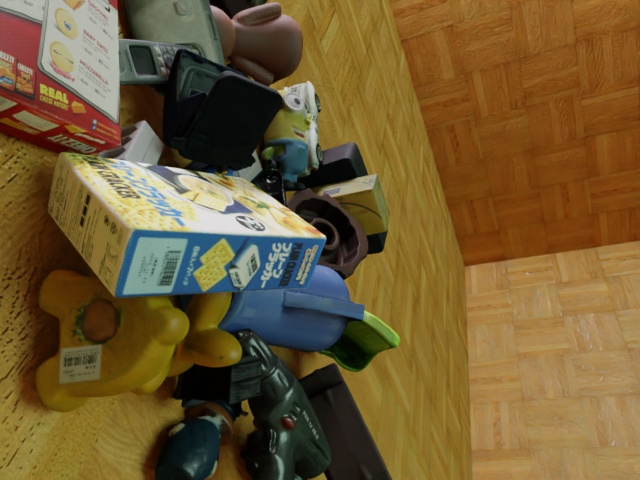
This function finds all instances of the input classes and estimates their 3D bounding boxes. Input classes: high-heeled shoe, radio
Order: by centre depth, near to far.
[{"bbox_3d":[-0.074,-0.066,0.765,0.249,0.086,0.145,140,-31,-74],"label":"high-heeled shoe"},{"bbox_3d":[0.045,-0.073,1.102,0.073,0.131,0.229,-71,144,-53],"label":"radio"}]

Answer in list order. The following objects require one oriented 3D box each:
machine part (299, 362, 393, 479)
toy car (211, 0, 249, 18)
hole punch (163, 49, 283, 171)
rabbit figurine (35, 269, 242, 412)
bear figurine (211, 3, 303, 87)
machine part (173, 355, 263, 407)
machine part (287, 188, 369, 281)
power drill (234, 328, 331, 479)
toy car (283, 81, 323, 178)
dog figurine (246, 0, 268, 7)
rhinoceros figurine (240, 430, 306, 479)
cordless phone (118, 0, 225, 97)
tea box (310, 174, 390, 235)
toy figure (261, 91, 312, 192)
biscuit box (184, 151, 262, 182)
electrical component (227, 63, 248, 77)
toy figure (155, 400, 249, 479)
[{"bbox_3d":[0.031,0.300,0.836,0.201,0.087,0.201,81,-16,-75],"label":"machine part"},{"bbox_3d":[-0.150,-0.382,0.857,0.089,0.053,0.201,-62,140,-35],"label":"toy car"},{"bbox_3d":[-0.125,-0.152,0.635,0.092,0.115,0.142,41,19,24],"label":"hole punch"},{"bbox_3d":[-0.160,0.087,0.516,0.173,0.162,0.122,74,1,-69],"label":"rabbit figurine"},{"bbox_3d":[-0.129,-0.292,0.796,0.132,0.196,0.120,31,-59,59],"label":"bear figurine"},{"bbox_3d":[-0.114,0.143,0.577,0.039,0.139,0.084,29,68,-37],"label":"machine part"},{"bbox_3d":[-0.002,-0.003,0.922,0.179,0.056,0.179,23,45,-26],"label":"machine part"},{"bbox_3d":[-0.064,0.244,0.611,0.207,0.086,0.231,-84,153,-49],"label":"power drill"},{"bbox_3d":[-0.038,-0.213,1.035,0.056,0.074,0.202,45,39,-60],"label":"toy car"},{"bbox_3d":[-0.101,-0.495,0.887,0.190,0.172,0.121,63,36,-20],"label":"dog figurine"},{"bbox_3d":[-0.047,0.350,0.749,0.112,0.073,0.190,-59,134,-61],"label":"rhinoceros figurine"},{"bbox_3d":[-0.201,-0.240,0.625,0.184,0.089,0.146,-33,112,-63],"label":"cordless phone"},{"bbox_3d":[0.038,-0.056,1.024,0.068,0.170,0.098,-69,141,-56],"label":"tea box"},{"bbox_3d":[-0.065,-0.175,0.944,0.082,0.089,0.180,30,61,-80],"label":"toy figure"},{"bbox_3d":[-0.145,-0.077,0.714,0.203,0.063,0.059,-60,136,-58],"label":"biscuit box"},{"bbox_3d":[-0.129,-0.246,0.891,0.063,0.021,0.094,-45,122,-66],"label":"electrical component"},{"bbox_3d":[-0.133,0.219,0.614,0.154,0.058,0.064,-52,134,-69],"label":"toy figure"}]
